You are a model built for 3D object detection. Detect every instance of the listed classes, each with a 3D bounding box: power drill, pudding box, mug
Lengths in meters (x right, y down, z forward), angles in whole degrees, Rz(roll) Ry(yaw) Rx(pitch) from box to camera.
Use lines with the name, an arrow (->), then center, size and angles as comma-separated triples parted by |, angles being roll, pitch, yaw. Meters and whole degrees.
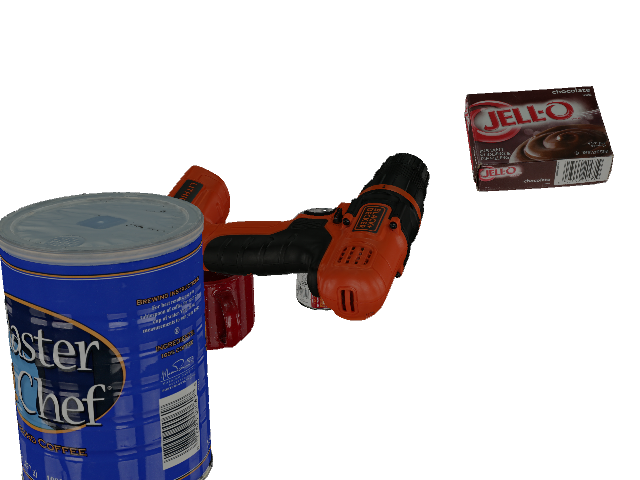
power drill -> -0.020, -0.016, 0.795 | 0.188, 0.057, 0.184 | 3, 33, 18
pudding box -> 0.183, -0.087, 0.907 | 0.113, 0.090, 0.039 | -2, -41, 1
mug -> -0.097, 0.052, 0.967 | 0.093, 0.081, 0.117 | -15, 37, -21

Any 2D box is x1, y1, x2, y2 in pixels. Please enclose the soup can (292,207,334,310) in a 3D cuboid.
soup can -> 0.002, 0.023, 1.246 | 0.068, 0.102, 0.068 | -1, 30, 1

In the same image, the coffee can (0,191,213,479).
coffee can -> -0.109, 0.055, 0.555 | 0.103, 0.140, 0.103 | 0, 18, 0

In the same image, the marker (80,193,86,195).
marker -> -0.243, 0.008, 1.145 | 0.020, 0.121, 0.020 | -6, 21, 2
